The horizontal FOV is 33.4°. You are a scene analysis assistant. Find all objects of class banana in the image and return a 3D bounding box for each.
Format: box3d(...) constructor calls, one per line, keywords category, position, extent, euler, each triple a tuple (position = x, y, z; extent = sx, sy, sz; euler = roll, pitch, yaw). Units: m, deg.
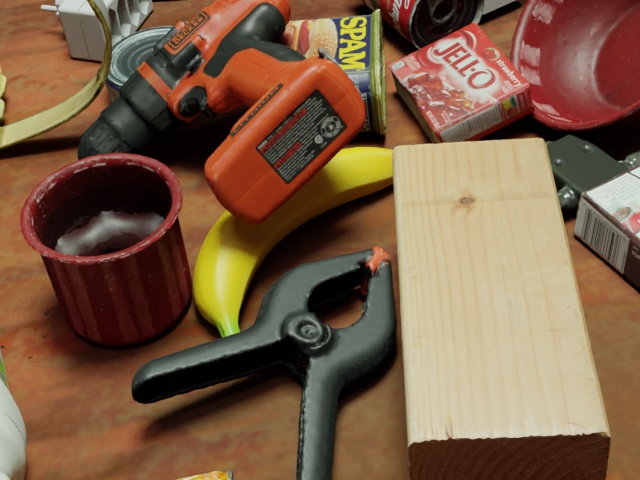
box3d(category="banana", position=(-0.021, -0.009, 0.677), extent=(0.069, 0.037, 0.197), euler=(41, 59, 3))

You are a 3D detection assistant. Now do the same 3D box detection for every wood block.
box3d(category="wood block", position=(0.088, 0.046, 0.566), extent=(0.091, 0.090, 0.206), euler=(-3, 44, 4))

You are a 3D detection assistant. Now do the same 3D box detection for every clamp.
box3d(category="clamp", position=(-0.004, 0.069, 0.589), extent=(0.120, 0.039, 0.171), euler=(42, 57, 17))

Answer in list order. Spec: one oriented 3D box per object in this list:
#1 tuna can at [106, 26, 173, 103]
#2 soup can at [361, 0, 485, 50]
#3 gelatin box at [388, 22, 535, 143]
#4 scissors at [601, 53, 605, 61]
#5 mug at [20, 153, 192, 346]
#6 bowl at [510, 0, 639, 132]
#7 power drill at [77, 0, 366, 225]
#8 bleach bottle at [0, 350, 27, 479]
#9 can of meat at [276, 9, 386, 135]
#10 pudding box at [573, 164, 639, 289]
box3d(category="tuna can", position=(-0.120, -0.125, 0.807), extent=(0.086, 0.034, 0.086), euler=(-3, 44, 3))
box3d(category="soup can", position=(0.072, -0.198, 0.837), extent=(0.068, 0.068, 0.102), euler=(-24, 46, -18))
box3d(category="gelatin box", position=(0.099, -0.109, 0.756), extent=(0.073, 0.030, 0.089), euler=(-26, 46, 0))
box3d(category="scissors", position=(0.203, -0.166, 0.824), extent=(0.202, 0.016, 0.096), euler=(17, 63, 38))
box3d(category="mug", position=(-0.129, 0.003, 0.640), extent=(0.093, 0.081, 0.117), euler=(-34, 51, -26))
box3d(category="bowl", position=(0.211, -0.140, 0.735), extent=(0.055, 0.162, 0.162), euler=(24, 29, -36))
box3d(category="power drill", position=(-0.067, -0.083, 0.686), extent=(0.184, 0.057, 0.188), euler=(-45, 39, 0))
box3d(category="bleach bottle", position=(-0.210, 0.051, 0.583), extent=(0.068, 0.102, 0.251), euler=(-26, 46, -9))
box3d(category="can of meat", position=(0.004, -0.119, 0.771), extent=(0.084, 0.057, 0.102), euler=(-3, 43, 7))
box3d(category="pudding box", position=(0.224, -0.003, 0.639), extent=(0.090, 0.039, 0.114), euler=(-25, 49, -20))
